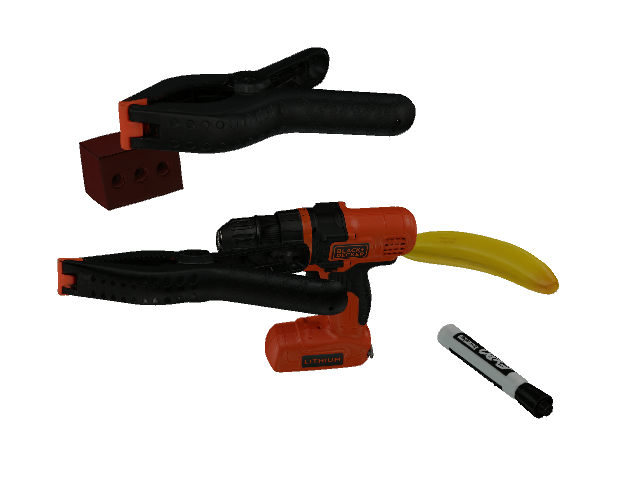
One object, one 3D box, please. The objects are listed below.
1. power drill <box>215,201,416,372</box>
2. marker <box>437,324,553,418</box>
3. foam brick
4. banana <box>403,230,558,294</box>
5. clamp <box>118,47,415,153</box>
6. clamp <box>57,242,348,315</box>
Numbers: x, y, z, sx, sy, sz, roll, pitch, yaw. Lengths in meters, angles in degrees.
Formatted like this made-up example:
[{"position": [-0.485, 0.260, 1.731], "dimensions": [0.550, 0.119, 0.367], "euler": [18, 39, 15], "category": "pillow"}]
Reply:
[{"position": [-0.010, 0.045, 1.010], "dimensions": [0.184, 0.188, 0.057], "euler": [-2, 45, -11], "category": "power drill"}, {"position": [0.131, 0.097, 0.801], "dimensions": [0.020, 0.020, 0.121], "euler": [0, 23, -33], "category": "marker"}, {"position": [-0.174, -0.068, 0.981], "dimensions": [0.078, 0.053, 0.051], "euler": [-19, 32, -26], "category": "foam brick"}, {"position": [0.164, 0.021, 1.123], "dimensions": [0.198, 0.037, 0.069], "euler": [10, 38, 30], "category": "banana"}, {"position": [-0.041, -0.086, 0.648], "dimensions": [0.171, 0.039, 0.120], "euler": [-6, 23, -19], "category": "clamp"}, {"position": [-0.086, 0.028, 0.793], "dimensions": [0.209, 0.036, 0.165], "euler": [-1, 10, -17], "category": "clamp"}]
